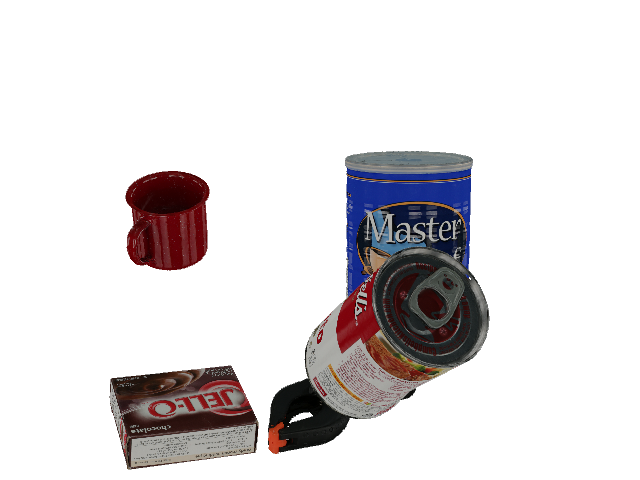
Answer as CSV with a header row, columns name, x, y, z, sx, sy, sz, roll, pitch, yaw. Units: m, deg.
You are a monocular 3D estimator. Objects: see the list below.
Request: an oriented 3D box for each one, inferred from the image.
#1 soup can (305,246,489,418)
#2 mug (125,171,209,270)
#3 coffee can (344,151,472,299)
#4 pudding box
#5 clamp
name,x,y,z,sx,sy,sz,roll,pitch,yaw
soup can,0.040,0.055,0.597,0.068,0.068,0.102,0,-24,-24
mug,-0.176,-0.014,1.198,0.093,0.081,0.117,17,39,23
coffee can,0.071,0.002,0.871,0.103,0.140,0.103,0,10,0
pudding box,-0.118,0.150,0.915,0.113,0.039,0.090,-6,26,-18
clamp,0.001,0.155,1.087,0.171,0.039,0.120,-23,34,-36
